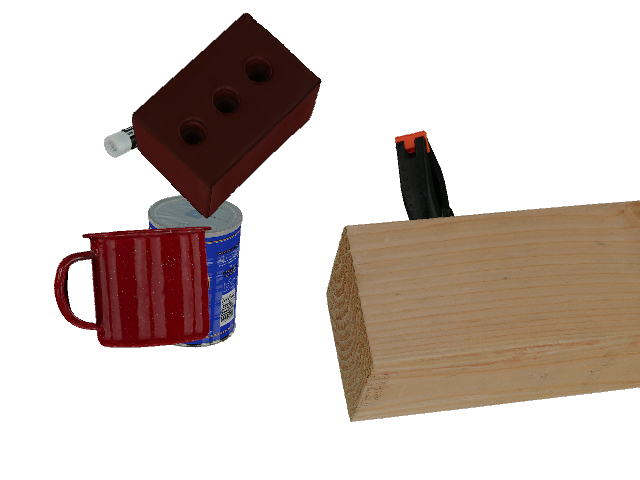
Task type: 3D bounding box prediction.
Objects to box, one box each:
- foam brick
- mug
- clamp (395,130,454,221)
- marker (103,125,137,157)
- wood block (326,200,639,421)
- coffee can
[{"bbox_3d":[-0.046,-0.060,0.521,0.053,0.078,0.051,43,-14,5],"label":"foam brick"},{"bbox_3d":[-0.133,0.034,0.767,0.117,0.081,0.093,-4,0,-33],"label":"mug"},{"bbox_3d":[0.097,-0.005,0.916,0.039,0.171,0.120,-17,19,14],"label":"clamp"},{"bbox_3d":[-0.139,-0.103,0.937,0.020,0.020,0.120,0,24,42],"label":"marker"},{"bbox_3d":[0.116,0.041,0.640,0.206,0.091,0.090,-5,-29,-11],"label":"wood block"},{"bbox_3d":[-0.142,0.033,1.188,0.103,0.140,0.103,4,25,-2],"label":"coffee can"}]
